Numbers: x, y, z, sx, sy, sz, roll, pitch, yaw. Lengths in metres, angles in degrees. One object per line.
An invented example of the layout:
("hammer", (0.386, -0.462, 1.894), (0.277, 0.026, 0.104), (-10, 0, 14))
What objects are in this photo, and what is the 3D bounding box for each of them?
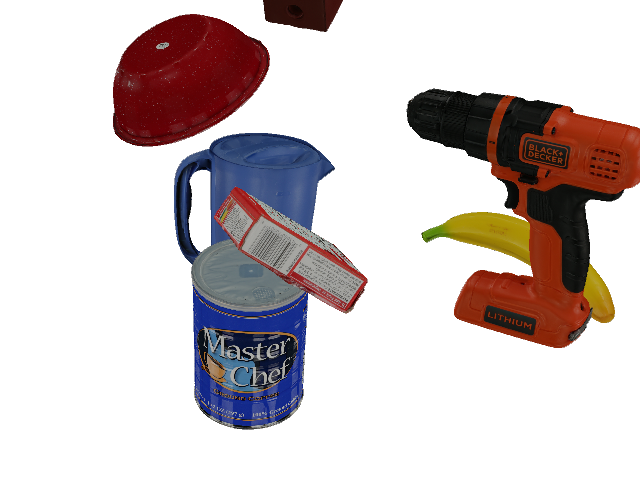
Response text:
("gelatin box", (-0.020, 0.006, 0.692), (0.089, 0.030, 0.073), (32, 5, -24))
("pitcher", (-0.084, -0.001, 1.289), (0.149, 0.243, 0.144), (18, 26, 28))
("power drill", (0.148, -0.019, 0.821), (0.185, 0.188, 0.057), (17, 34, 26))
("coffee can", (-0.063, 0.082, 0.954), (0.103, 0.140, 0.103), (2, 34, -2))
("banana", (0.197, 0.016, 1.012), (0.198, 0.069, 0.037), (24, -26, 27))
("bowl", (-0.131, -0.159, 0.979), (0.162, 0.162, 0.055), (0, -44, 32))
("foam brick", (-0.013, -0.206, 0.809), (0.053, 0.051, 0.078), (12, -35, 14))
